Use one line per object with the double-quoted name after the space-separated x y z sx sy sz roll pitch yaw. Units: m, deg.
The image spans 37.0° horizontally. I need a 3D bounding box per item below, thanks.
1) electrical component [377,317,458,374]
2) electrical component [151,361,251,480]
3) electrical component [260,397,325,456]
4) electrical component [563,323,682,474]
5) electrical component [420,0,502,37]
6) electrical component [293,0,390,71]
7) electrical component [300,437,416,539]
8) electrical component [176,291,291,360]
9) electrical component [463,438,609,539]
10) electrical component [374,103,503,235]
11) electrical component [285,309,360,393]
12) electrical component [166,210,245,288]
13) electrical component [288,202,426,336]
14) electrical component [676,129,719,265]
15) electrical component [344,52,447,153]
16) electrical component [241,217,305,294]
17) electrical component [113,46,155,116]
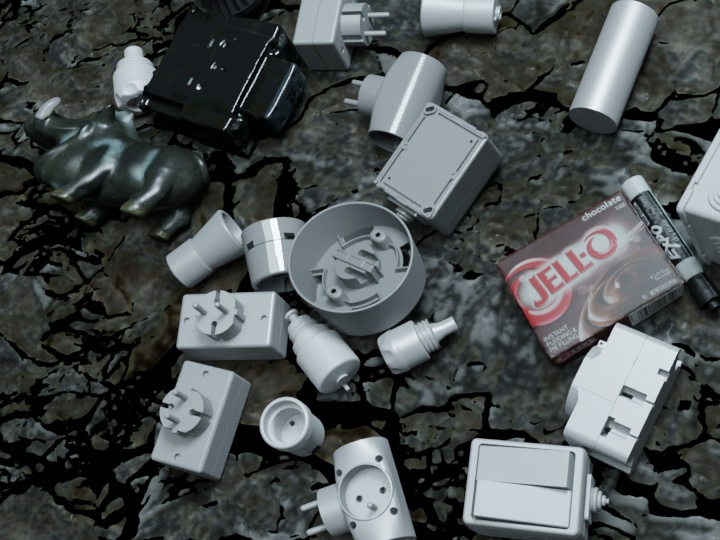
0.047 0.054 0.834 0.061 0.035 0.035 -26 63 4 "electrical component"
-0.133 0.114 0.847 0.047 0.075 0.083 11 73 22 "electrical component"
-0.051 0.123 0.832 0.040 0.046 0.040 -7 67 16 "electrical component"
0.183 0.090 0.765 0.056 0.050 0.089 24 78 24 "electrical component"
0.089 -0.222 0.926 0.065 0.044 0.044 6 71 16 "electrical component"
-0.011 -0.217 0.954 0.077 0.047 0.065 3 70 20 "electrical component"
-0.006 0.174 0.799 0.079 0.044 0.077 -22 64 10 "electrical component"
-0.109 0.040 0.868 0.083 0.075 0.047 -2 68 18 "electrical component"
0.124 0.155 0.753 0.096 0.061 0.061 2 70 19 "electrical component"
0.062 -0.074 0.869 0.062 0.061 0.096 35 91 27 "electrical component"
-0.034 0.062 0.854 0.040 0.040 0.078 -41 62 0 "electrical component"
-0.132 -0.015 0.918 0.065 0.044 0.044 -36 63 8 "electrical component"
0.000 0.000 0.847 0.099 0.064 0.099 -16 48 19 "electrical component"
0.276 -0.052 0.764 0.048 0.100 0.099 24 78 38 "electrical component"
0.024 -0.145 0.915 0.079 0.043 0.077 16 75 24 "electrical component"
-0.068 -0.011 0.888 0.055 0.055 0.047 -15 69 12 "electrical component"
-0.210 -0.180 1.008 0.043 0.043 0.062 -17 63 12 "electrical component"
